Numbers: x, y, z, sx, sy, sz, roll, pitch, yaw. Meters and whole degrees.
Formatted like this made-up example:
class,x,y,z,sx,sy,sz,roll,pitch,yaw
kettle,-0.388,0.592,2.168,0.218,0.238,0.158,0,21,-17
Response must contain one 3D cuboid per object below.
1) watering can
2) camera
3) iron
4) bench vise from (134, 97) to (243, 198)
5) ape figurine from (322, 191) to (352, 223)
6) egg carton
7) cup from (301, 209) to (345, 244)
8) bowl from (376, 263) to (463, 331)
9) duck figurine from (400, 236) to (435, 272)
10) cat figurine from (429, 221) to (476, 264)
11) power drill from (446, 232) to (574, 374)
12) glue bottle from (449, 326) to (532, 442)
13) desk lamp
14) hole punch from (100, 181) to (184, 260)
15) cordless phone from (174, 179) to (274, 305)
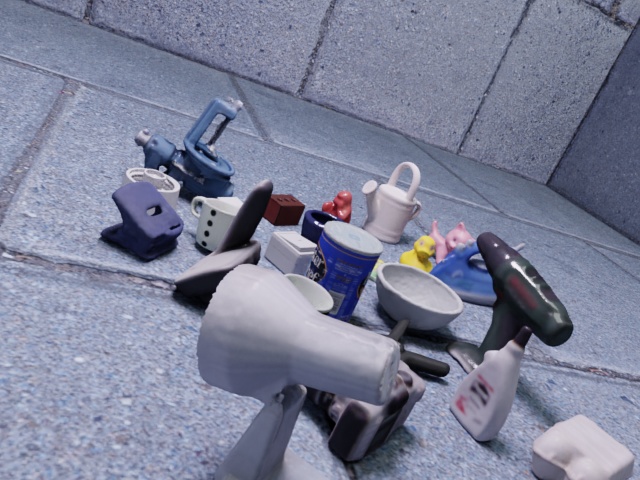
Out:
class,x,y,z,sx,sy,sz,roll,pitch,yaw
watering can,0.179,-0.097,1.390,0.100,0.194,0.173,37,24,32
camera,0.045,0.177,0.713,0.136,0.101,0.144,34,23,27
iron,0.347,0.055,1.268,0.259,0.141,0.118,9,25,-34
bench vise,-0.246,-0.187,1.127,0.208,0.220,0.121,9,25,-33
ape figurine,0.045,-0.073,1.335,0.076,0.092,0.077,14,22,-22
egg carton,0.359,0.301,0.785,0.151,0.069,0.107,1,30,-45
cup,0.010,0.004,1.106,0.118,0.095,0.091,15,22,-21
bowl,0.168,0.113,1.035,0.167,0.075,0.167,20,21,-8
duck figurine,0.228,0.030,1.284,0.077,0.086,0.105,24,21,3
cat figurine,0.316,0.002,1.398,0.127,0.118,0.067,37,25,32
power drill,0.300,0.124,0.956,0.076,0.208,0.228,8,25,-35
glue bottle,0.244,0.190,0.789,0.037,0.173,0.078,7,26,-36
desk lamp,-0.026,0.152,0.540,0.203,0.213,0.118,29,22,16
hole punch,-0.272,-0.034,0.908,0.101,0.091,0.109,26,21,8
cordless phone,-0.131,-0.002,0.845,0.094,0.185,0.148,24,21,3
